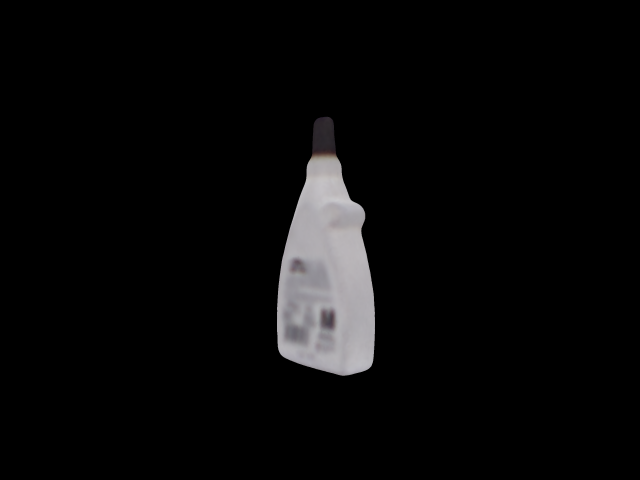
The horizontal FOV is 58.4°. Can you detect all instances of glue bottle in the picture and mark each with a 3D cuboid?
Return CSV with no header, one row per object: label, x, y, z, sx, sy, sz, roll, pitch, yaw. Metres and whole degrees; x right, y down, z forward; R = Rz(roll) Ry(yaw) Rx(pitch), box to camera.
glue bottle,0.004,0.001,0.400,0.037,0.173,0.077,-4,6,-43
